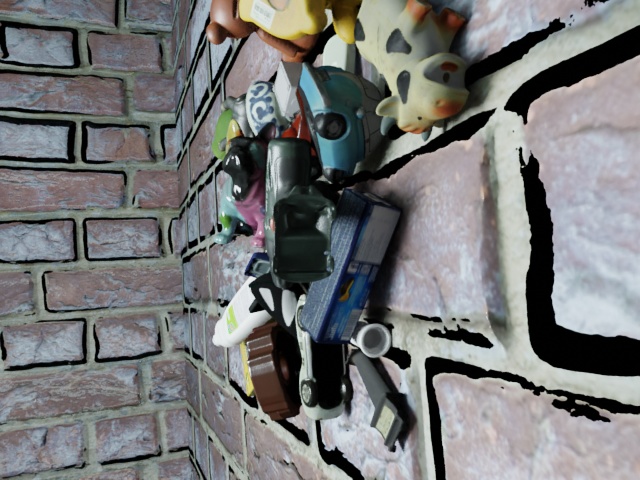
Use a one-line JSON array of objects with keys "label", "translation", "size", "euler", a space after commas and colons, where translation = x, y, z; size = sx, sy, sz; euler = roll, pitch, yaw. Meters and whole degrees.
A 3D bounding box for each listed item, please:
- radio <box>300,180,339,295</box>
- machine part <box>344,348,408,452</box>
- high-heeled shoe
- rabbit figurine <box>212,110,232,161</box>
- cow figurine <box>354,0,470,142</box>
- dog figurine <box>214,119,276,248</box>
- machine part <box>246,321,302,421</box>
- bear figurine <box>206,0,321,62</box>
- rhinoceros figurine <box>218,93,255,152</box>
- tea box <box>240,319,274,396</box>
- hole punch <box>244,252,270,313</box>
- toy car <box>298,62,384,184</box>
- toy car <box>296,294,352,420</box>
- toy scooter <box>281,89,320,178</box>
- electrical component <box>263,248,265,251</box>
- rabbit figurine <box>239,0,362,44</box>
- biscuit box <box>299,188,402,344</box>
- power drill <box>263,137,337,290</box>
[{"label": "radio", "translation": [-0.002, -0.003, 0.844], "size": [0.230, 0.073, 0.131], "euler": [-129, 42, -55]}, {"label": "machine part", "translation": [0.075, 0.203, 0.716], "size": [0.139, 0.039, 0.084], "euler": [-121, 27, -48]}, {"label": "high-heeled shoe", "translation": [-0.061, 0.164, 0.911], "size": [0.086, 0.145, 0.248], "euler": [-129, 44, -58]}, {"label": "rabbit figurine", "translation": [-0.141, -0.223, 1.179], "size": [0.170, 0.121, 0.159], "euler": [48, 131, 33]}, {"label": "cow figurine", "translation": [0.093, -0.193, 0.575], "size": [0.195, 0.085, 0.127], "euler": [64, 142, 42]}, {"label": "dog figurine", "translation": [-0.116, -0.102, 0.956], "size": [0.191, 0.109, 0.219], "euler": [-36, -46, -68]}, {"label": "machine part", "translation": [-0.080, 0.236, 0.975], "size": [0.179, 0.056, 0.179], "euler": [-18, -89, -82]}, {"label": "bear figurine", "translation": [-0.101, -0.367, 0.905], "size": [0.132, 0.196, 0.120], "euler": [-162, 68, -69]}, {"label": "rhinoceros figurine", "translation": [-0.143, -0.193, 1.061], "size": [0.112, 0.073, 0.190], "euler": [18, 112, 45]}, {"label": "tea box", "translation": [-0.137, 0.255, 1.219], "size": [0.098, 0.068, 0.170], "euler": [118, 145, -53]}, {"label": "hole punch", "translation": [-0.078, 0.072, 0.985], "size": [0.142, 0.116, 0.092], "euler": [125, 132, -60]}, {"label": "toy car", "translation": [0.036, -0.154, 0.693], "size": [0.161, 0.103, 0.109], "euler": [74, 177, -49]}, {"label": "toy car", "translation": [0.004, 0.178, 0.843], "size": [0.056, 0.073, 0.201], "euler": [166, 102, -68]}, {"label": "toy scooter", "translation": [-0.019, -0.188, 0.877], "size": [0.184, 0.075, 0.135], "euler": [139, 126, -59]}, {"label": "electrical component", "translation": [-0.111, 0.011, 1.166], "size": [0.078, 0.045, 0.102], "euler": [152, 114, -65]}, {"label": "rabbit figurine", "translation": [-0.003, -0.350, 0.743], "size": [0.162, 0.173, 0.121], "euler": [28, 132, 13]}, {"label": "biscuit box", "translation": [0.036, 0.038, 0.706], "size": [0.063, 0.059, 0.202], "euler": [41, 115, 51]}, {"label": "power drill", "translation": [-0.033, -0.013, 0.705], "size": [0.207, 0.086, 0.231], "euler": [-106, 19, -74]}]
